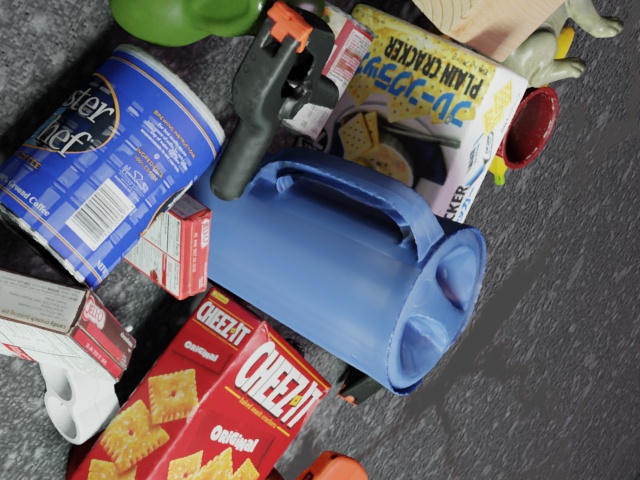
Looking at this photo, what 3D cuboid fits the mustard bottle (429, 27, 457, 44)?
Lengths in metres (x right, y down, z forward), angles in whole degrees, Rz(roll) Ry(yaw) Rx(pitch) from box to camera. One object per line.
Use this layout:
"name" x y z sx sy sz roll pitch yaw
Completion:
"mustard bottle" 0.117 -0.125 1.053 0.191 0.058 0.096 83 29 -44

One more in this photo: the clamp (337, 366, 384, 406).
"clamp" 0.090 0.097 1.195 0.210 0.036 0.164 -53 -168 24

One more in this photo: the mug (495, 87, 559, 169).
"mug" 0.200 -0.138 1.135 0.117 0.082 0.093 -28 136 -35

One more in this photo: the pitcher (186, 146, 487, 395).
"pitcher" -0.005 0.001 0.816 0.144 0.243 0.149 4 109 -60

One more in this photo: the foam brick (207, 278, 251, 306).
"foam brick" -0.054 0.022 0.958 0.078 0.051 0.053 -4 122 -52

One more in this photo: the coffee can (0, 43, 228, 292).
"coffee can" -0.146 -0.048 0.723 0.140 0.103 0.102 -49 147 -14

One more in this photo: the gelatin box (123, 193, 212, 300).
"gelatin box" -0.120 -0.008 0.804 0.030 0.089 0.073 -27 137 -40

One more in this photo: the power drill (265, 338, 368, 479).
"power drill" -0.039 0.197 1.005 0.057 0.188 0.184 40 83 -38

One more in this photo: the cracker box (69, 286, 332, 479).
"cracker box" -0.098 0.168 0.898 0.213 0.072 0.164 -53 148 -9

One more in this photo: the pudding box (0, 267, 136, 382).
"pudding box" -0.193 0.054 0.727 0.090 0.114 0.039 68 36 -60

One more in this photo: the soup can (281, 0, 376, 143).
"soup can" -0.009 -0.138 0.865 0.102 0.069 0.068 -60 148 5

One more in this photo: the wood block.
"wood block" 0.136 -0.223 0.906 0.091 0.090 0.205 -43 167 18

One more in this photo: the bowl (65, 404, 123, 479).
"bowl" -0.170 0.198 0.947 0.161 0.055 0.162 -34 141 -34

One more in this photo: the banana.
"banana" 0.230 -0.156 1.212 0.198 0.037 0.069 -65 164 13

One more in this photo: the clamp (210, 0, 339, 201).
"clamp" -0.032 -0.089 0.688 0.120 0.039 0.171 -53 168 -12
